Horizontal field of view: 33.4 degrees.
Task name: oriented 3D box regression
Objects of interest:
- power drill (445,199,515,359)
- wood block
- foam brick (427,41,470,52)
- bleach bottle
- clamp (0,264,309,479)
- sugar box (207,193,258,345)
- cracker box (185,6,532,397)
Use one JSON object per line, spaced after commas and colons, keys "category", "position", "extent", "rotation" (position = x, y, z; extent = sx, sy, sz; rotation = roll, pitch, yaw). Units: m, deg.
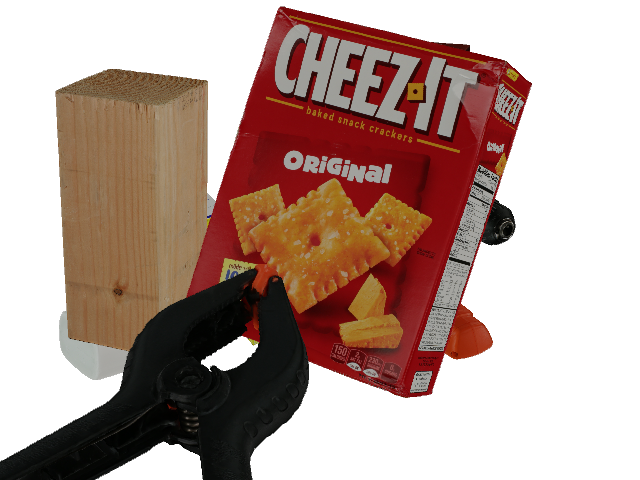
{"category": "power drill", "position": [0.137, 0.023, 1.094], "extent": [0.057, 0.188, 0.185], "rotation": [-15, 25, -23]}
{"category": "wood block", "position": [-0.148, -0.024, 0.854], "extent": [0.091, 0.206, 0.090], "rotation": [10, 23, 16]}
{"category": "foam brick", "position": [0.083, -0.137, 0.900], "extent": [0.078, 0.051, 0.053], "rotation": [9, 26, 18]}
{"category": "bleach bottle", "position": [-0.194, 0.105, 1.350], "extent": [0.250, 0.068, 0.103], "rotation": [-13, 29, -38]}
{"category": "clamp", "position": [-0.046, 0.076, 0.436], "extent": [0.120, 0.039, 0.171], "rotation": [25, 48, 18]}
{"category": "sugar box", "position": [-0.100, 0.023, 1.127], "extent": [0.048, 0.093, 0.176], "rotation": [-20, 41, -22]}
{"category": "cracker box", "position": [0.021, -0.026, 0.686], "extent": [0.164, 0.214, 0.072], "rotation": [19, 3, 24]}
